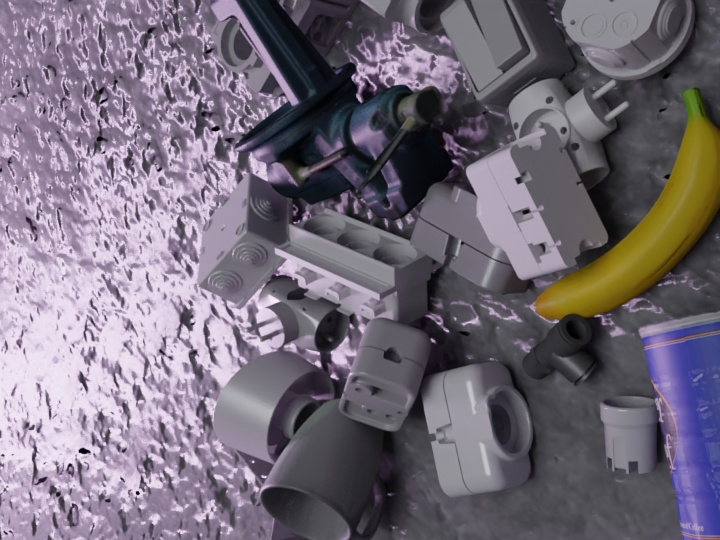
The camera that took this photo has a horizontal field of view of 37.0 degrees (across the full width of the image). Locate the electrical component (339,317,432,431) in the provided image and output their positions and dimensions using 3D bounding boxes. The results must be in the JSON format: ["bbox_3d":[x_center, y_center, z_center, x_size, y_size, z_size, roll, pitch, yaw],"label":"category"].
[{"bbox_3d":[0.021,0.080,0.849,0.095,0.054,0.059,106,-176,-61],"label":"electrical component"}]

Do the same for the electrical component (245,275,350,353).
[{"bbox_3d":[-0.063,0.044,0.942,0.077,0.079,0.043,28,128,38],"label":"electrical component"}]

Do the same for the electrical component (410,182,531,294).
[{"bbox_3d":[0.091,-0.029,0.819,0.095,0.054,0.059,32,111,37],"label":"electrical component"}]

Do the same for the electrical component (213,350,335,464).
[{"bbox_3d":[-0.070,0.120,0.936,0.064,0.099,0.099,21,104,33],"label":"electrical component"}]

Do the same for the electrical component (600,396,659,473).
[{"bbox_3d":[0.188,0.114,0.745,0.040,0.040,0.046,2,98,42],"label":"electrical component"}]

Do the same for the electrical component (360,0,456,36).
[{"bbox_3d":[0.065,-0.261,0.817,0.062,0.089,0.150,44,118,33],"label":"electrical component"}]

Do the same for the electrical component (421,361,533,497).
[{"bbox_3d":[0.092,0.120,0.820,0.059,0.054,0.095,-20,77,40],"label":"electrical component"}]

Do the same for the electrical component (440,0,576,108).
[{"bbox_3d":[0.105,-0.177,0.801,0.062,0.061,0.096,-35,68,37],"label":"electrical component"}]

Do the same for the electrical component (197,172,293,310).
[{"bbox_3d":[-0.105,-0.028,0.974,0.100,0.048,0.099,-45,31,33],"label":"electrical component"}]

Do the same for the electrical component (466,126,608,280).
[{"bbox_3d":[0.119,-0.044,0.743,0.056,0.050,0.089,-20,99,55],"label":"electrical component"}]

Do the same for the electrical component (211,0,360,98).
[{"bbox_3d":[-0.062,-0.239,0.950,0.089,0.062,0.150,52,122,29],"label":"electrical component"}]

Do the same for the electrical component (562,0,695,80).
[{"bbox_3d":[0.181,-0.174,0.731,0.080,0.051,0.080,-10,71,33],"label":"electrical component"}]

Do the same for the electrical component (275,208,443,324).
[{"bbox_3d":[0.000,0.000,0.894,0.121,0.079,0.063,23,127,39],"label":"electrical component"}]

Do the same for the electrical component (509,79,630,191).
[{"bbox_3d":[0.155,-0.104,0.768,0.079,0.044,0.077,-37,67,33],"label":"electrical component"}]
